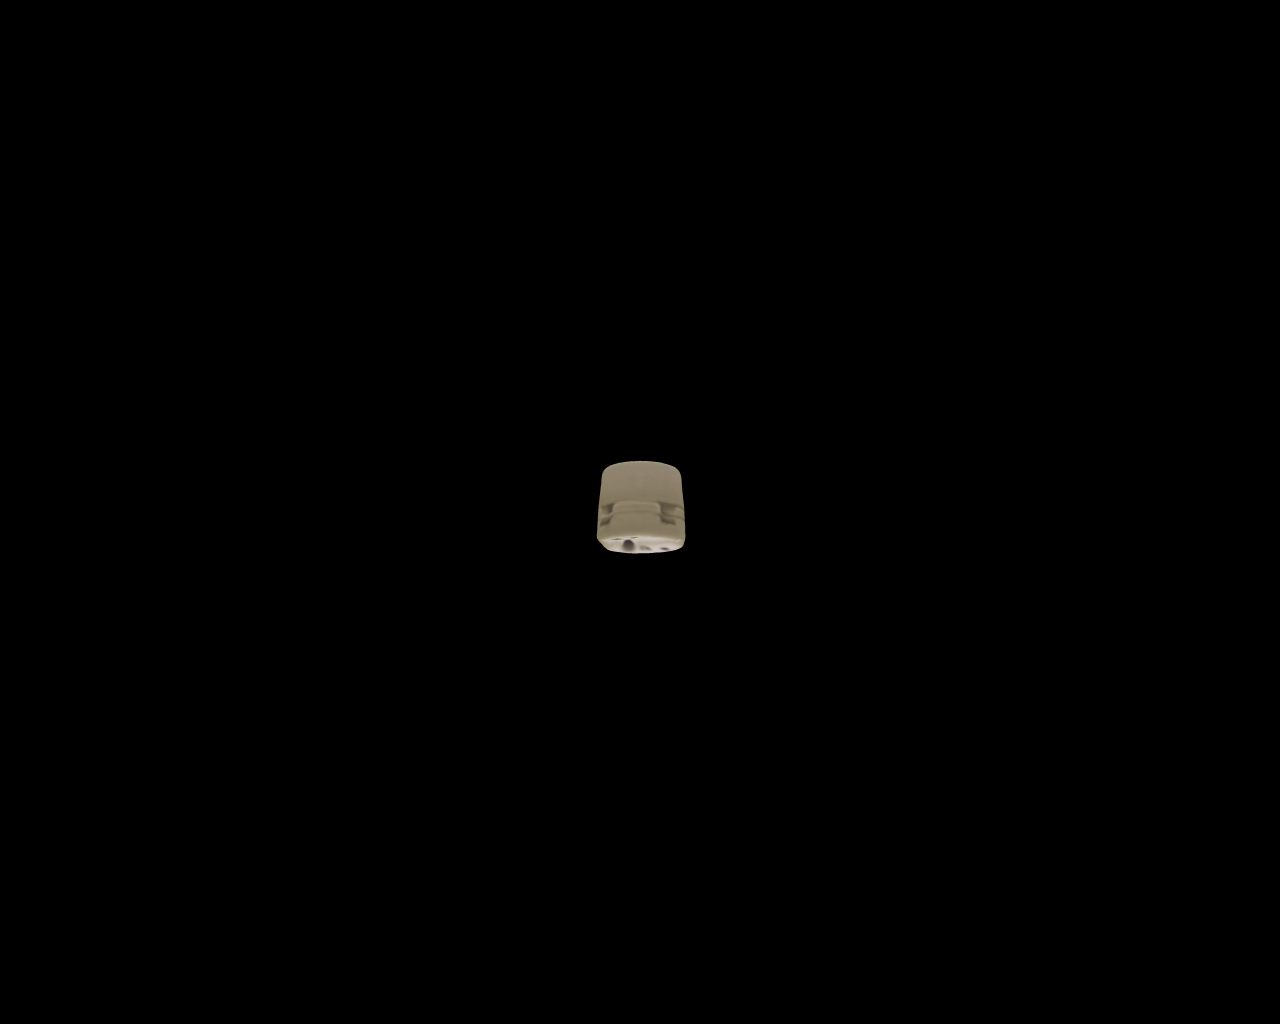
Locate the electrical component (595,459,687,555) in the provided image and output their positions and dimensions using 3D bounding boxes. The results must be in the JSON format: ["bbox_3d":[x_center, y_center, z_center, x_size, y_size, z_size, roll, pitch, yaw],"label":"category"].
[{"bbox_3d":[0.001,-0.003,0.650,0.055,0.047,0.055,0,-14,0],"label":"electrical component"}]
